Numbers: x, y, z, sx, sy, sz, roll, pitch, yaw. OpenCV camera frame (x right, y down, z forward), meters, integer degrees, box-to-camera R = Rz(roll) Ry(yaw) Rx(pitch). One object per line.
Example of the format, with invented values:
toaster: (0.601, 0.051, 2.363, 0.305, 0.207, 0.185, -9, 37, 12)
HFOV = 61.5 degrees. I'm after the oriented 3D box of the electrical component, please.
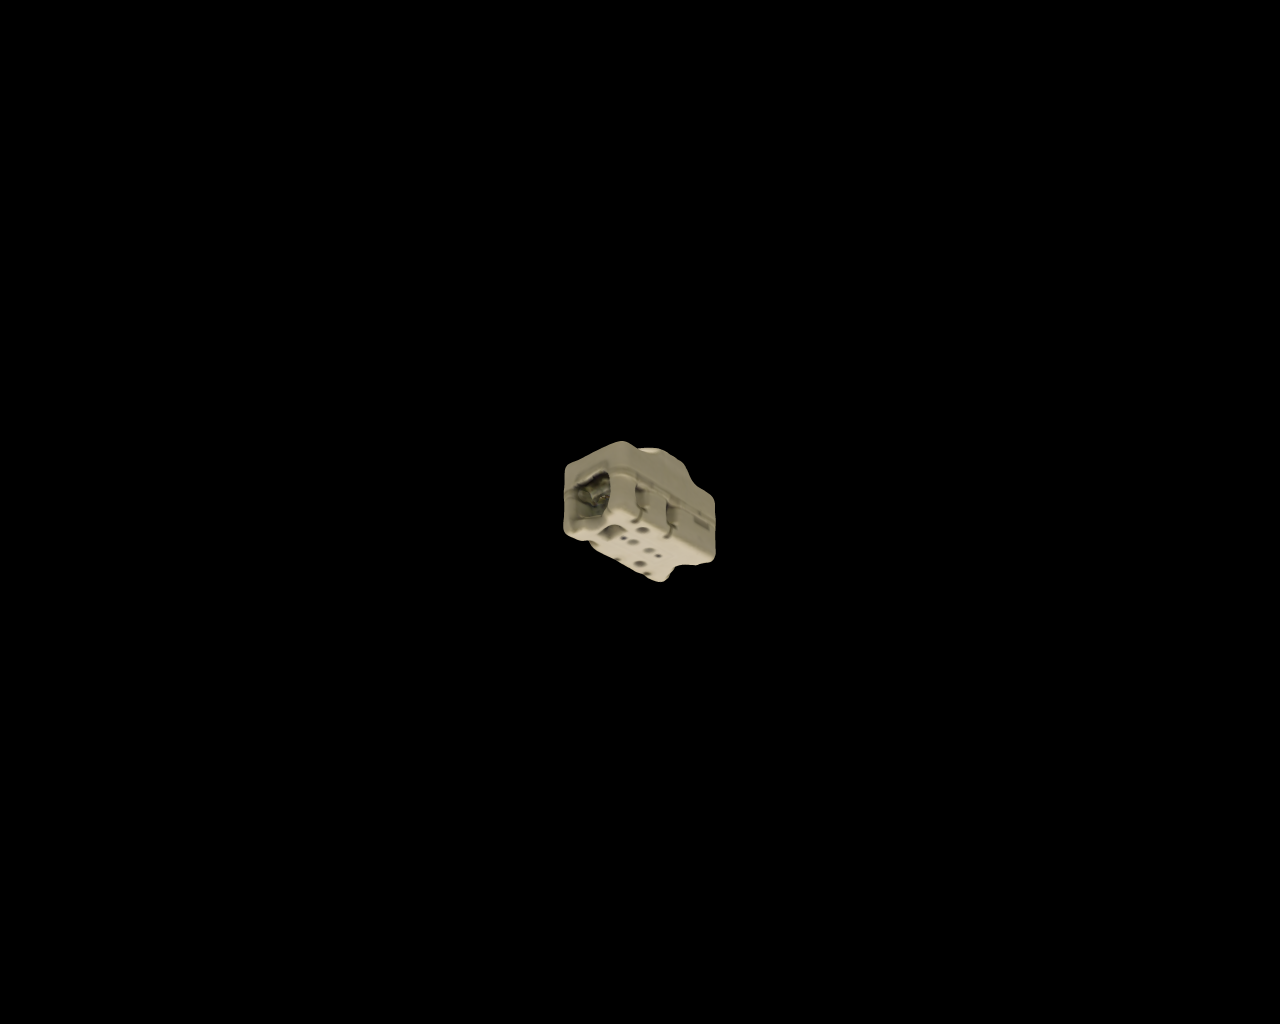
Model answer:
electrical component: (0.001, -0.003, 0.650, 0.050, 0.056, 0.089, -24, -38, 34)
